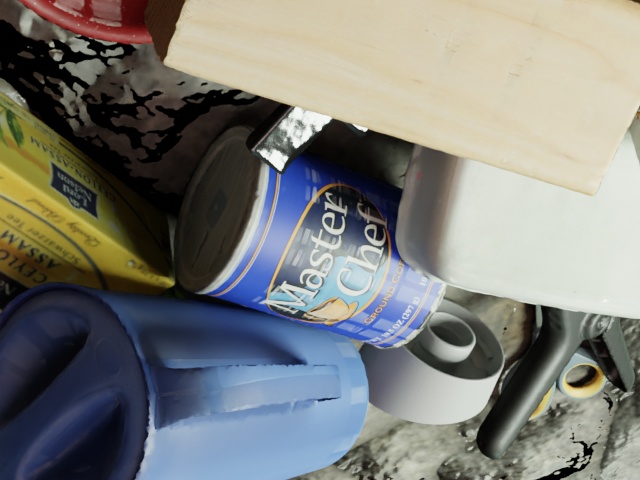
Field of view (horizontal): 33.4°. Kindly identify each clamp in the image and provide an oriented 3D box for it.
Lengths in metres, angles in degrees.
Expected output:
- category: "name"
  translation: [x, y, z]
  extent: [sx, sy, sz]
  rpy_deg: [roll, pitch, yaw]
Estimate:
- category: "clamp"
  translation: [0.181, 0.059, 0.763]
  extent: [0.164, 0.036, 0.210]
  rpy_deg: [-24, 131, -30]

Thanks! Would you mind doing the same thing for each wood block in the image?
- category: "wood block"
  translation: [0.036, -0.099, 0.475]
  extent: [0.205, 0.091, 0.090]
  rpy_deg: [15, 110, -21]

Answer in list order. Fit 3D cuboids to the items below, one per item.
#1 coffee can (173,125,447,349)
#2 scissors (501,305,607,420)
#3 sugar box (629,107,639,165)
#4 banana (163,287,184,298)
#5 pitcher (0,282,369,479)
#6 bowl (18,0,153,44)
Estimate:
- category: "coffee can"
  translation: [-0.004, 0.001, 0.654]
  extent: [0.140, 0.103, 0.103]
  rpy_deg: [19, 126, -28]
- category: "scissors"
  translation: [0.192, 0.073, 0.831]
  extent: [0.096, 0.016, 0.202]
  rpy_deg: [-4, 134, -11]
- category: "sugar box"
  translation: [0.179, -0.103, 0.499]
  extent: [0.048, 0.093, 0.176]
  rpy_deg: [-2, 140, 2]
- category: "banana"
  translation: [-0.116, 0.108, 0.781]
  extent: [0.069, 0.037, 0.198]
  rpy_deg: [25, 124, -12]
- category: "pitcher"
  translation: [-0.065, 0.095, 0.636]
  extent: [0.242, 0.149, 0.145]
  rpy_deg: [7, 117, -56]
- category: "bowl"
  translation: [-0.086, -0.174, 0.500]
  extent: [0.162, 0.055, 0.162]
  rpy_deg: [-7, 134, -7]
